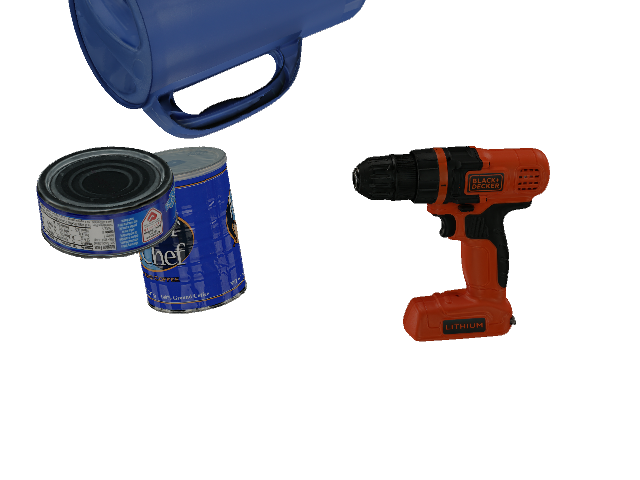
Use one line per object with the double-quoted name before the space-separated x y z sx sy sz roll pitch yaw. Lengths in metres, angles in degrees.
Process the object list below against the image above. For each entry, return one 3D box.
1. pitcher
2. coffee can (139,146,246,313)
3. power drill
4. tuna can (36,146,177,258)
"pitcher" -0.075 -0.199 0.903 0.242 0.149 0.145 -25 44 -30
"coffee can" -0.134 -0.012 1.058 0.103 0.140 0.103 -7 19 2
"power drill" 0.119 0.002 1.009 0.184 0.188 0.057 -2 25 -7
"tuna can" -0.133 -0.026 0.667 0.086 0.034 0.086 1 32 -1
